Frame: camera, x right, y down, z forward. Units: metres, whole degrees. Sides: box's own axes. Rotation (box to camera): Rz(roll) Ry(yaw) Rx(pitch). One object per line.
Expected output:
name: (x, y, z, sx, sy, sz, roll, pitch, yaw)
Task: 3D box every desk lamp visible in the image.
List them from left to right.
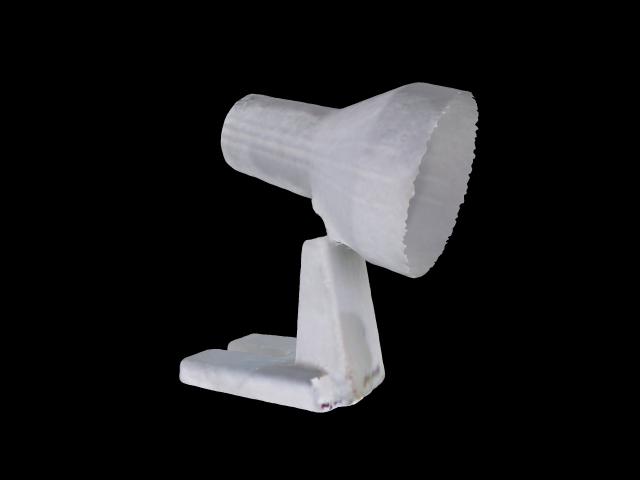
desk lamp: (0.004, 0.001, 0.400, 0.202, 0.213, 0.118, 2, 4, 27)
